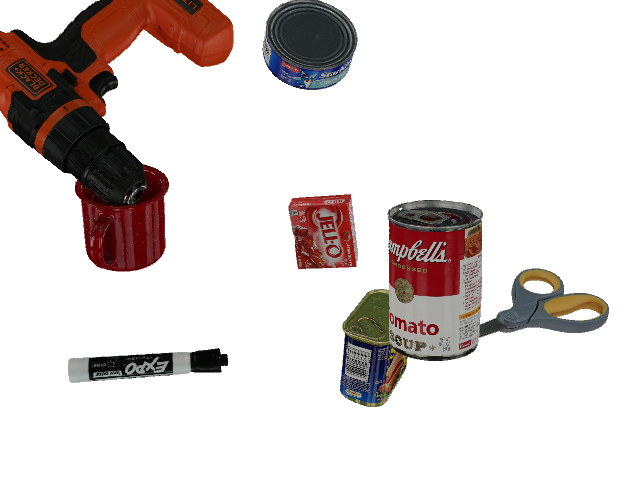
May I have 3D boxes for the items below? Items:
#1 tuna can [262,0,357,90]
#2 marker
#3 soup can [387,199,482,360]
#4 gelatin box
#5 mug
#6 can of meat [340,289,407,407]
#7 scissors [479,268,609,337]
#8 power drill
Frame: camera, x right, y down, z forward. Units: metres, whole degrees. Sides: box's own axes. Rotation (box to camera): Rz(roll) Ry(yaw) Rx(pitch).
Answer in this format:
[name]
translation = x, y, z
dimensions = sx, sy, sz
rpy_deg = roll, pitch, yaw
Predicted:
[tuna can]
translation = -0.011, -0.182, 0.994
dimensions = 0.086, 0.086, 0.034
rpy_deg = 0, -32, -11
[marker]
translation = -0.132, 0.096, 0.821
dimensions = 0.121, 0.020, 0.020
rpy_deg = -4, 0, -4
[soup can]
translation = 0.083, 0.028, 0.778
dimensions = 0.068, 0.102, 0.068
rpy_deg = -1, 18, 0
[gelatin box]
translation = 0.004, -0.010, 1.285
dimensions = 0.073, 0.089, 0.030
rpy_deg = -2, 29, 10
[mug]
translation = -0.202, -0.016, 1.074
dimensions = 0.093, 0.081, 0.117
rpy_deg = 8, 33, 8
[can of meat]
translation = 0.059, 0.113, 1.117
dimensions = 0.057, 0.084, 0.102
rpy_deg = 15, 29, 18
[scissors]
translation = 0.160, 0.059, 0.935
dimensions = 0.201, 0.016, 0.096
rpy_deg = -3, 32, -24
[power drill]
translation = -0.157, -0.130, 0.830
dimensions = 0.187, 0.184, 0.057
rpy_deg = -41, -13, -32
